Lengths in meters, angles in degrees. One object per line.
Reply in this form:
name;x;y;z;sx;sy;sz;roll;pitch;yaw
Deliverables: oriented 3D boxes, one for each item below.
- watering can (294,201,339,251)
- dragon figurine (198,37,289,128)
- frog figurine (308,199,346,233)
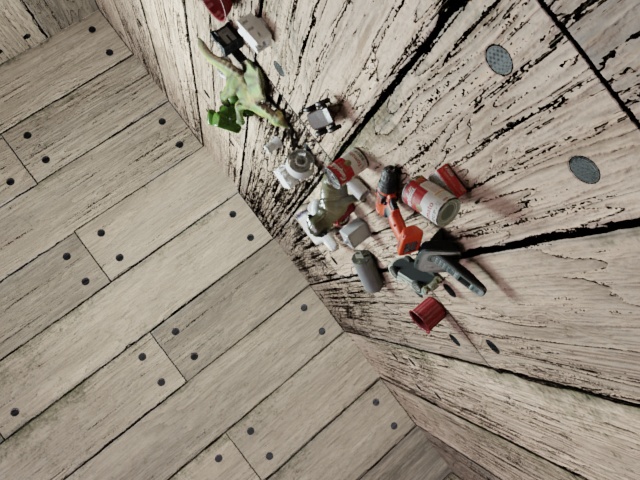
watering can;-0.002;-0.050;2.000;0.224;0.104;0.347;54;176;-4
dragon figurine;-0.248;-0.526;1.696;0.406;0.124;0.241;54;149;-15
frog figurine;0.006;-0.094;1.862;0.135;0.124;0.160;38;164;-33
